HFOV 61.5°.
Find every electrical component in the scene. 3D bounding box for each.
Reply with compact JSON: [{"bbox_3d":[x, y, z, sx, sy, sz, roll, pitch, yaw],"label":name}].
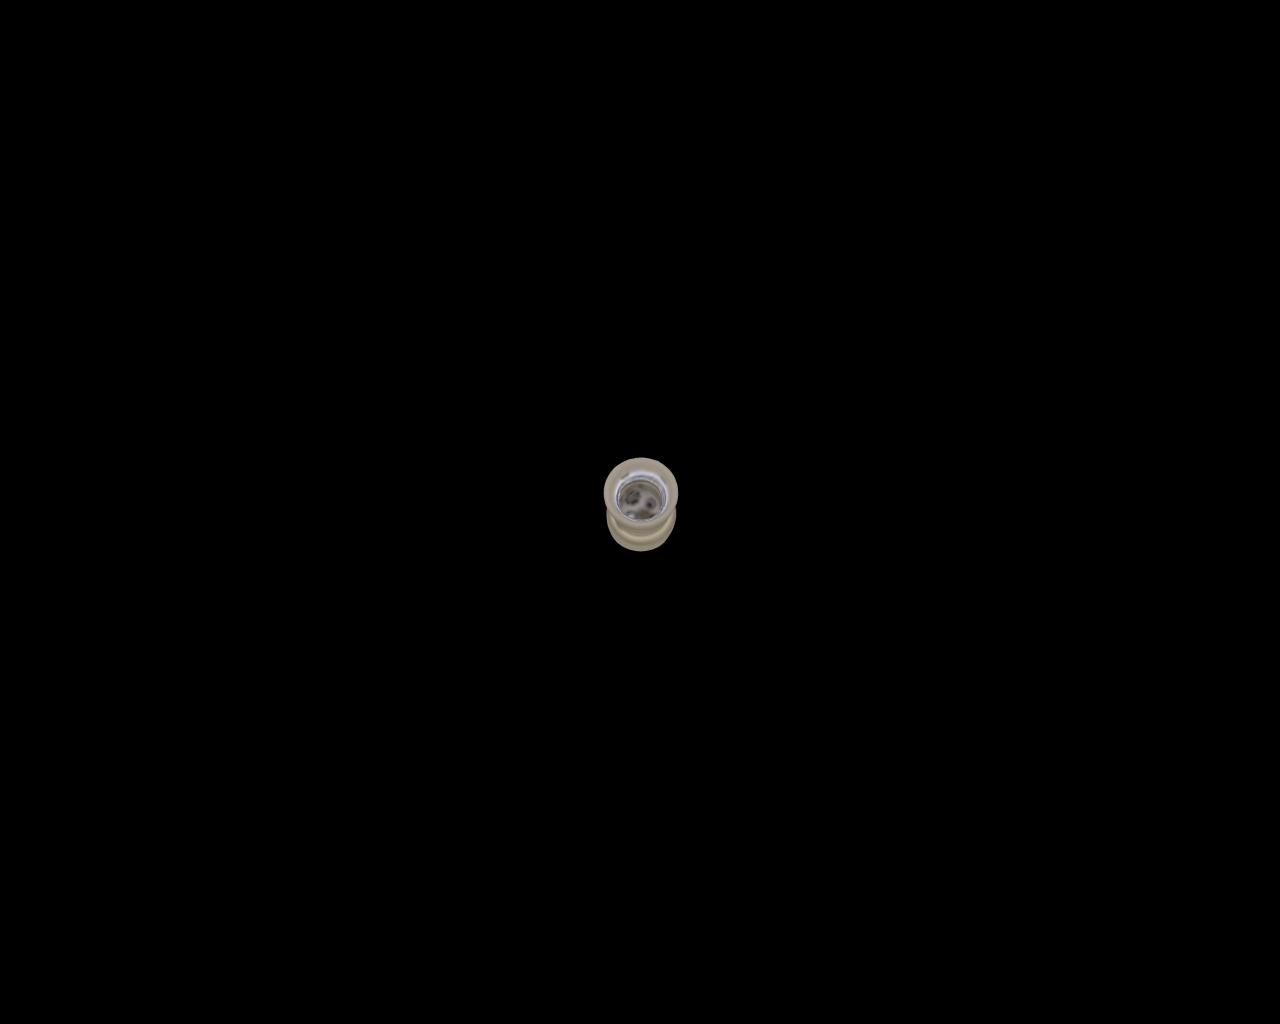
[{"bbox_3d":[0.001,-0.003,0.650,0.045,0.045,0.055,0,-21,0],"label":"electrical component"}]
